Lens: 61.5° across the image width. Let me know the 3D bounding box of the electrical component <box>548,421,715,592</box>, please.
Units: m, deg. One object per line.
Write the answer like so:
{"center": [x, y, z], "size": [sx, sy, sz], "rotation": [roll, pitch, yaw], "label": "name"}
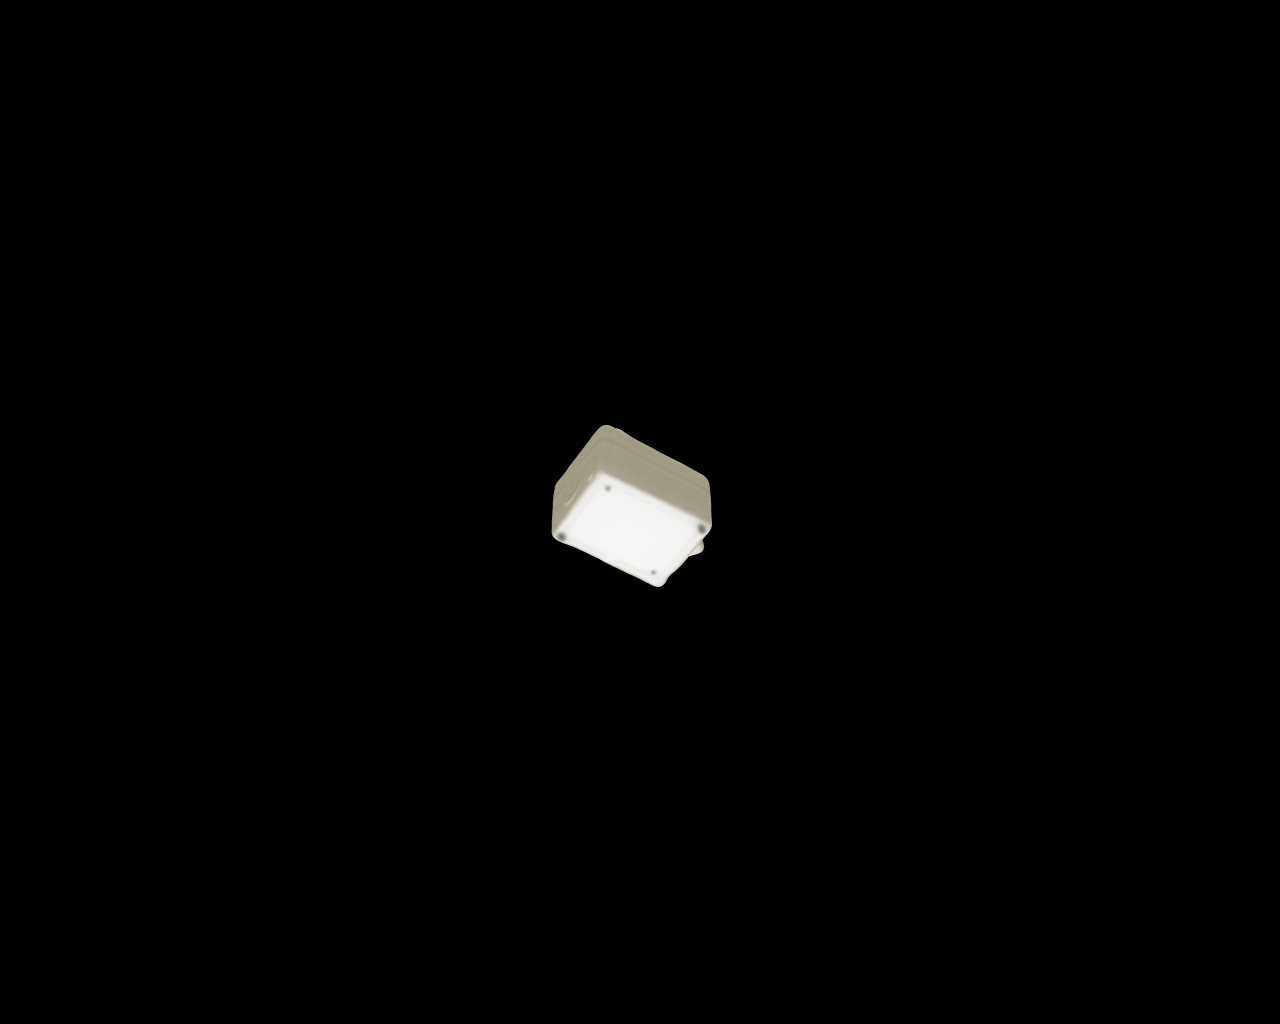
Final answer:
{"center": [0.001, -0.003, 0.650], "size": [0.096, 0.061, 0.061], "rotation": [27, 33, -19], "label": "electrical component"}
